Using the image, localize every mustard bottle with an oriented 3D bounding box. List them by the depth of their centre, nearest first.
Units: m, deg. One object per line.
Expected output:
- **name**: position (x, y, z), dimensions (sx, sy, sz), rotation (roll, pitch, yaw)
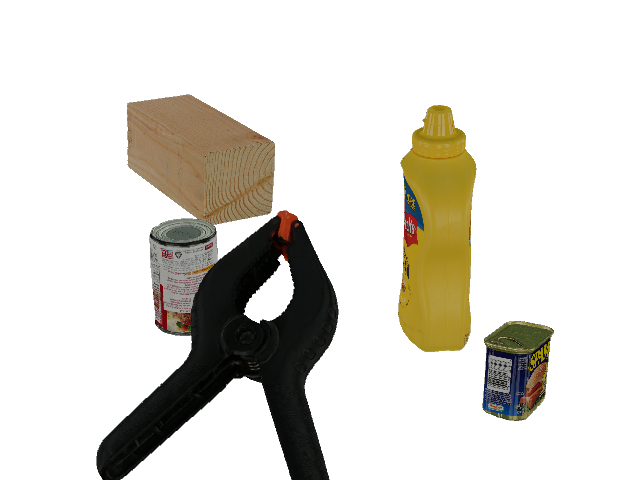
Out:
- **mustard bottle**: position (0.092, -0.014, 0.848), dimensions (0.058, 0.192, 0.096), rotation (-2, 26, -2)

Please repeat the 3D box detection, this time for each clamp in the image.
- **clamp**: position (-0.028, 0.065, 0.554), dimensions (0.120, 0.171, 0.039), rotation (20, -25, 12)

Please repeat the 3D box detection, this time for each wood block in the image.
- **wood block**: position (-0.147, -0.100, 1.272), dimensions (0.090, 0.090, 0.206), rotation (-12, 28, -32)

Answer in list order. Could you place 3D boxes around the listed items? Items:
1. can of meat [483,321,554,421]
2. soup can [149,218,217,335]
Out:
- **can of meat**: position (0.219, 0.145, 1.192), dimensions (0.058, 0.084, 0.101), rotation (9, 15, 28)
- **soup can**: position (-0.137, 0.036, 1.084), dimensions (0.068, 0.102, 0.068), rotation (0, 23, 0)
